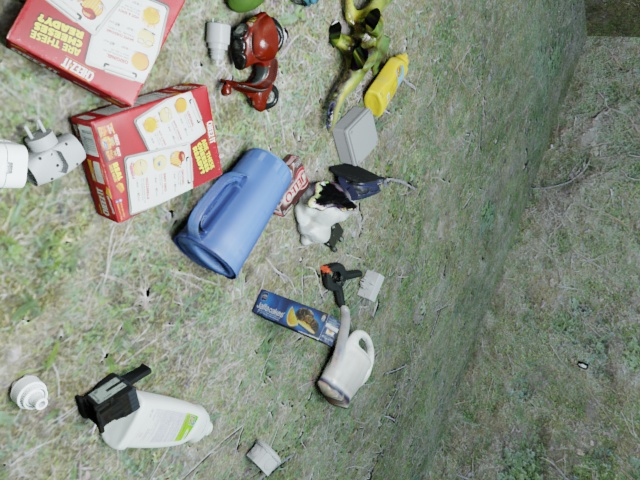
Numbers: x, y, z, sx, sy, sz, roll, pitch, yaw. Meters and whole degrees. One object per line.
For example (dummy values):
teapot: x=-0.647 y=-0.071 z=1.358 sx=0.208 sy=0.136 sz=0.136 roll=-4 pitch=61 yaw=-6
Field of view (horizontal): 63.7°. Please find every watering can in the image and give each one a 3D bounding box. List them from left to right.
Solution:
watering can: x=0.068 y=0.345 z=1.469 sx=0.228 sy=0.104 sz=0.340 roll=-55 pitch=141 yaw=-24

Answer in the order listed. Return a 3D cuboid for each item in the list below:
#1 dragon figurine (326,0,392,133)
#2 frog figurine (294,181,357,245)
dragon figurine: x=0.118 y=-0.451 z=1.235 sx=0.244 sy=0.123 sz=0.406 roll=-10 pitch=121 yaw=-61
frog figurine: x=0.004 y=-0.062 z=1.236 sx=0.138 sy=0.125 sz=0.156 roll=-13 pitch=152 yaw=-27
